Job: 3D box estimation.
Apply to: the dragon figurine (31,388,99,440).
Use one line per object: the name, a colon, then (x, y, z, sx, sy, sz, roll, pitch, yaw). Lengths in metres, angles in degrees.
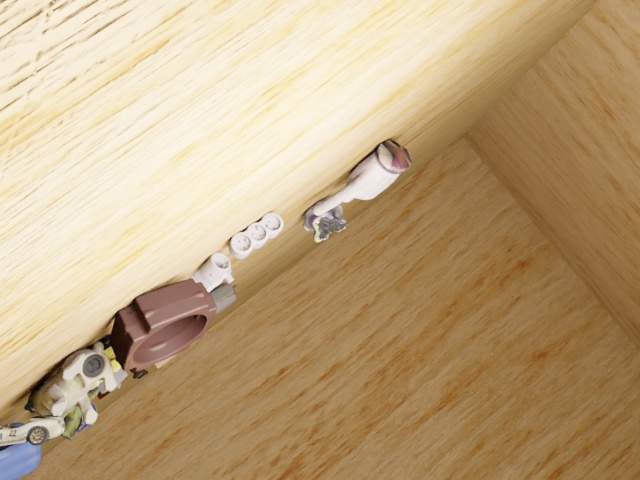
dragon figurine: (-0.694, 0.447, 1.499, 0.248, 0.122, 0.403, -56, -172, -34)

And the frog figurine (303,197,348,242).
frog figurine: (0.005, -0.082, 1.623, 0.136, 0.121, 0.163, -47, -151, 15)

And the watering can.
watering can: (0.130, -0.170, 1.445, 0.220, 0.104, 0.352, -42, 175, 37)
